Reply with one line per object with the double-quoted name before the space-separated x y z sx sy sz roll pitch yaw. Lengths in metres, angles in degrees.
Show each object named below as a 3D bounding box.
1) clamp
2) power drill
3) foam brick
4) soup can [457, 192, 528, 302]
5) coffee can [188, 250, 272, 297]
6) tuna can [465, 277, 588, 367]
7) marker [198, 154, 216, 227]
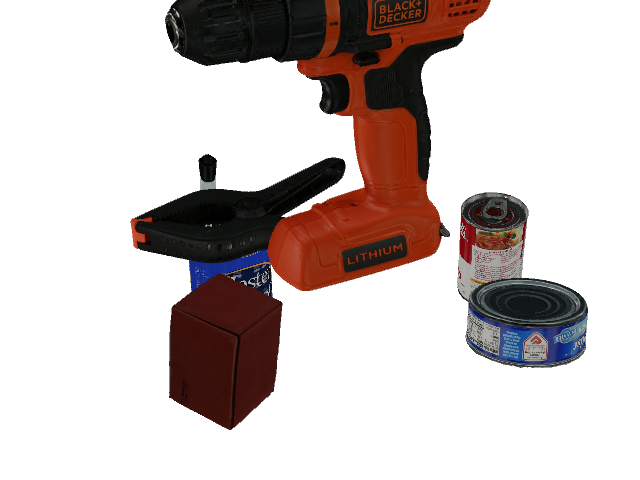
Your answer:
"clamp" -0.057 -0.022 0.927 0.210 0.036 0.164 -3 32 -3
"power drill" 0.008 -0.066 0.594 0.184 0.188 0.057 -14 36 -21
"foam brick" -0.062 0.071 0.691 0.053 0.078 0.051 23 36 24
"soup can" 0.177 0.010 1.105 0.068 0.102 0.068 -2 35 1
"coffee can" -0.111 0.050 1.323 0.103 0.140 0.103 -1 26 1
"tuna can" 0.148 0.057 0.768 0.086 0.034 0.086 0 21 0
"marker" -0.120 -0.042 1.138 0.020 0.121 0.020 3 43 -3
